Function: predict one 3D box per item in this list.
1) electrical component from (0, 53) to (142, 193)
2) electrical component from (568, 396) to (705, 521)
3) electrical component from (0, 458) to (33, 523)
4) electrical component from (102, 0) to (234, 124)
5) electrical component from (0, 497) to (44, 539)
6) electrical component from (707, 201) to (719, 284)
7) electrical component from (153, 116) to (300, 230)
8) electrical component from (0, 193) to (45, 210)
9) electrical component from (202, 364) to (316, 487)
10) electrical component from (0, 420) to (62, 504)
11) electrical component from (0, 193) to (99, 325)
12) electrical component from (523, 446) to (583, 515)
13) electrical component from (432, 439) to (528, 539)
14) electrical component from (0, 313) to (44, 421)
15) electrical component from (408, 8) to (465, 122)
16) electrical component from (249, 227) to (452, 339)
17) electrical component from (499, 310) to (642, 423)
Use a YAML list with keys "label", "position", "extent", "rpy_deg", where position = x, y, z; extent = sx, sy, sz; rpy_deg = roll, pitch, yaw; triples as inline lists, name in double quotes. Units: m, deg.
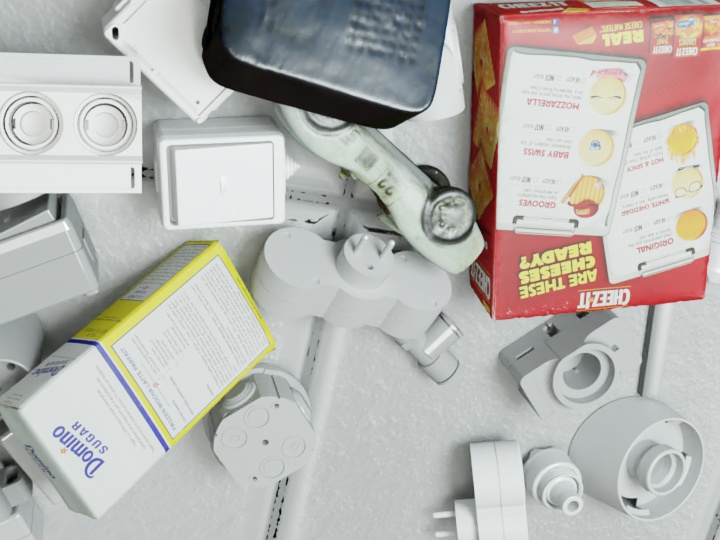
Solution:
- label: "electrical component"
  position: [-0.190, -0.085, 0.626]
  extent: [0.121, 0.063, 0.078]
  rpy_deg: [-1, 97, -14]
- label: "electrical component"
  position: [0.230, 0.155, 0.885]
  extent: [0.099, 0.064, 0.099]
  rpy_deg: [-8, 108, -25]
- label: "electrical component"
  position: [-0.276, 0.144, 0.743]
  extent: [0.078, 0.058, 0.057]
  rpy_deg: [-21, 117, -5]
- label: "electrical component"
  position: [-0.115, -0.149, 0.665]
  extent: [0.062, 0.061, 0.096]
  rpy_deg: [-44, 115, 5]
- label: "electrical component"
  position: [-0.267, 0.208, 0.775]
  extent: [0.083, 0.047, 0.075]
  rpy_deg: [-23, 114, -5]
- label: "electrical component"
  position: [0.277, -0.023, 0.825]
  extent: [0.043, 0.043, 0.062]
  rpy_deg: [5, 108, -16]
- label: "electrical component"
  position: [-0.085, -0.064, 0.706]
  extent: [0.096, 0.061, 0.061]
  rpy_deg: [-4, 112, -13]
- label: "electrical component"
  position: [-0.223, -0.071, 0.678]
  extent: [0.066, 0.048, 0.055]
  rpy_deg: [-22, 107, -5]
- label: "electrical component"
  position: [-0.073, 0.113, 0.785]
  extent: [0.080, 0.051, 0.080]
  rpy_deg: [-5, 112, -12]
- label: "electrical component"
  position: [-0.205, 0.110, 0.753]
  extent: [0.077, 0.047, 0.065]
  rpy_deg: [-37, 116, -13]
- label: "electrical component"
  position: [-0.224, -0.007, 0.693]
  extent: [0.096, 0.061, 0.061]
  rpy_deg: [-20, 115, -6]
- label: "electrical component"
  position: [0.158, 0.172, 0.861]
  extent: [0.043, 0.062, 0.043]
  rpy_deg: [-5, 112, -13]
- label: "electrical component"
  position: [0.095, 0.201, 0.862]
  extent: [0.074, 0.052, 0.138]
  rpy_deg: [-6, 113, 4]
- label: "electrical component"
  position: [-0.242, 0.073, 0.712]
  extent: [0.043, 0.077, 0.079]
  rpy_deg: [29, 105, -23]
- label: "electrical component"
  position: [0.044, -0.135, 0.702]
  extent: [0.044, 0.079, 0.077]
  rpy_deg: [-9, 114, 5]
- label: "electrical component"
  position: [0.000, 0.000, 0.742]
  extent: [0.138, 0.052, 0.073]
  rpy_deg: [11, 140, -18]
- label: "electrical component"
  position: [0.163, 0.069, 0.825]
  extent: [0.089, 0.055, 0.050]
  rpy_deg: [-33, 115, 0]
